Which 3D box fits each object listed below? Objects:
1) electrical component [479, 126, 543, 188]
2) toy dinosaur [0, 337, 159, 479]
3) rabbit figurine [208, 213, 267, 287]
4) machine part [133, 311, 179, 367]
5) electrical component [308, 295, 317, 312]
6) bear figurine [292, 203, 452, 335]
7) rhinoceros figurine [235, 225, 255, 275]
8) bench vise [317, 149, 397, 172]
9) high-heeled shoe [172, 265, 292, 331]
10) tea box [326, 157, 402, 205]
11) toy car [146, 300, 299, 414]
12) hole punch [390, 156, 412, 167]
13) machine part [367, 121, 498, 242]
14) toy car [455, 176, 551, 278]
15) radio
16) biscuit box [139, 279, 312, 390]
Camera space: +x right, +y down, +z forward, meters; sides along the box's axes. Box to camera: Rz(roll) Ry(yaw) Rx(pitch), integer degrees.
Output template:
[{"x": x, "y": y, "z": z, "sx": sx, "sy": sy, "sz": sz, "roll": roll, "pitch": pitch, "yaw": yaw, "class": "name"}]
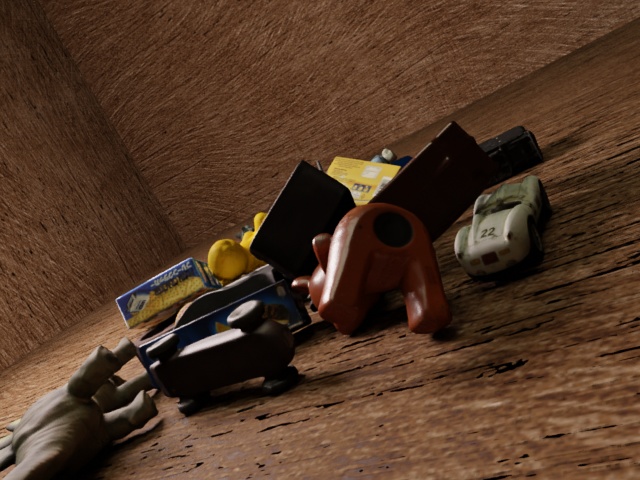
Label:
[{"x": 0.289, "y": -0.133, "z": 0.888, "sx": 0.134, "sy": 0.058, "sz": 0.115, "roll": -26, "pitch": 8, "yaw": 17, "class": "electrical component"}, {"x": -0.293, "y": 0.219, "z": 0.614, "sx": 0.198, "sy": 0.105, "sz": 0.471, "roll": -38, "pitch": 1, "yaw": -10, "class": "toy dinosaur"}, {"x": -0.139, "y": 0.032, "z": 0.989, "sx": 0.173, "sy": 0.122, "sz": 0.162, "roll": -6, "pitch": -38, "yaw": -52, "class": "rabbit figurine"}, {"x": -0.229, "y": 0.154, "z": 0.903, "sx": 0.179, "sy": 0.056, "sz": 0.179, "roll": -29, "pitch": 8, "yaw": 4, "class": "machine part"}, {"x": 0.024, "y": 0.056, "z": 0.717, "sx": 0.078, "sy": 0.045, "sz": 0.102, "roll": -56, "pitch": 1, "yaw": 11, "class": "electrical component"}, {"x": 0.037, "y": 0.051, "z": 0.539, "sx": 0.195, "sy": 0.120, "sz": 0.132, "roll": 120, "pitch": 157, "yaw": -56, "class": "bear figurine"}, {"x": -0.156, "y": 0.024, "z": 1.222, "sx": 0.073, "sy": 0.112, "sz": 0.190, "roll": -26, "pitch": 17, "yaw": 34, "class": "rhinoceros figurine"}, {"x": 0.076, "y": -0.114, "z": 1.175, "sx": 0.224, "sy": 0.129, "sz": 0.240, "roll": -34, "pitch": -10, "yaw": 18, "class": "bench vise"}, {"x": -0.132, "y": 0.119, "z": 0.784, "sx": 0.249, "sy": 0.086, "sz": 0.145, "roll": -41, "pitch": -10, "yaw": -15, "class": "high-heeled shoe"}, {"x": 0.077, "y": -0.086, "z": 0.968, "sx": 0.170, "sy": 0.068, "sz": 0.098, "roll": 20, "pitch": 74, "yaw": 49, "class": "tea box"}, {"x": -0.107, "y": 0.127, "z": 0.572, "sx": 0.202, "sy": 0.089, "sz": 0.053, "roll": -24, "pitch": 10, "yaw": 35, "class": "toy car"}, {"x": 0.155, "y": -0.100, "z": 1.029, "sx": 0.142, "sy": 0.092, "sz": 0.116, "roll": -26, "pitch": 12, "yaw": -3, "class": "hole punch"}, {"x": 0.121, "y": -0.048, "z": 0.678, "sx": 0.201, "sy": 0.087, "sz": 0.201, "roll": -45, "pitch": -3, "yaw": 15, "class": "machine part"}, {"x": 0.192, "y": -0.020, "z": 0.559, "sx": 0.073, "sy": 0.056, "sz": 0.202, "roll": -24, "pitch": 11, "yaw": 33, "class": "toy car"}, {"x": -0.014, "y": -0.016, "z": 0.725, "sx": 0.131, "sy": 0.073, "sz": 0.229, "roll": -58, "pitch": -9, "yaw": 0, "class": "radio"}, {"x": -0.115, "y": 0.117, "z": 0.659, "sx": 0.203, "sy": 0.059, "sz": 0.062, "roll": -26, "pitch": -12, "yaw": 4, "class": "biscuit box"}]
